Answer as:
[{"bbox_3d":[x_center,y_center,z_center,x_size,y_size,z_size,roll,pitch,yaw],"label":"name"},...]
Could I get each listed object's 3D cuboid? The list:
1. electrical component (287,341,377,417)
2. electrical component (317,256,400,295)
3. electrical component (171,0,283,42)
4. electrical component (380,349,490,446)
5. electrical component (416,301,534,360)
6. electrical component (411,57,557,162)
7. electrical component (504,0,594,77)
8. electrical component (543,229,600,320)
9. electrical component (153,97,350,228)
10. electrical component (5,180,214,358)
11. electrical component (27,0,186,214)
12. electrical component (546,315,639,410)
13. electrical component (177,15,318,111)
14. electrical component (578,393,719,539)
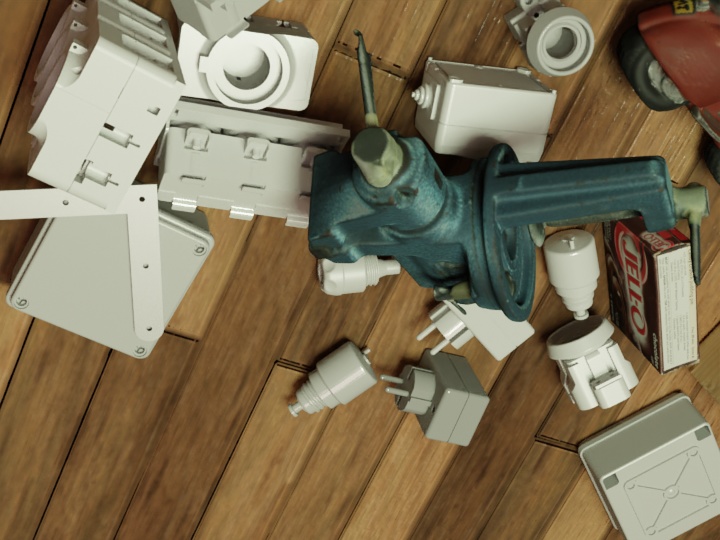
[{"bbox_3d":[-0.023,0.090,0.855,0.078,0.040,0.040,-35,118,6],"label":"electrical component"},{"bbox_3d":[0.000,0.000,0.819,0.061,0.035,0.035,-6,117,-14],"label":"electrical component"},{"bbox_3d":[-0.066,-0.202,0.665,0.121,0.079,0.063,-42,148,-16],"label":"electrical component"},{"bbox_3d":[0.053,0.098,0.862,0.077,0.065,0.047,14,112,-19],"label":"electrical component"},{"bbox_3d":[0.079,0.037,0.848,0.076,0.047,0.083,-40,117,7],"label":"electrical component"},{"bbox_3d":[0.081,-0.111,0.767,0.096,0.061,0.061,3,115,-15],"label":"electrical component"},{"bbox_3d":[0.135,-0.164,0.757,0.048,0.055,0.066,-33,118,4],"label":"electrical component"},{"bbox_3d":[0.171,0.004,0.858,0.040,0.040,0.078,-18,118,-4],"label":"electrical component"},{"bbox_3d":[-0.077,-0.073,0.741,0.121,0.063,0.078,8,154,-17],"label":"electrical component"},{"bbox_3d":[-0.176,-0.008,0.761,0.109,0.056,0.108,26,107,-23],"label":"electrical component"},{"bbox_3d":[-0.161,-0.112,0.660,0.062,0.150,0.089,25,108,-24],"label":"electrical component"},{"bbox_3d":[0.188,0.074,0.881,0.058,0.078,0.057,-27,100,0],"label":"electrical component"},{"bbox_3d":[-0.078,-0.141,0.719,0.089,0.055,0.050,5,114,-16],"label":"electrical component"},{"bbox_3d":[0.266,0.182,0.959,0.109,0.056,0.108,-28,119,2],"label":"electrical component"}]
